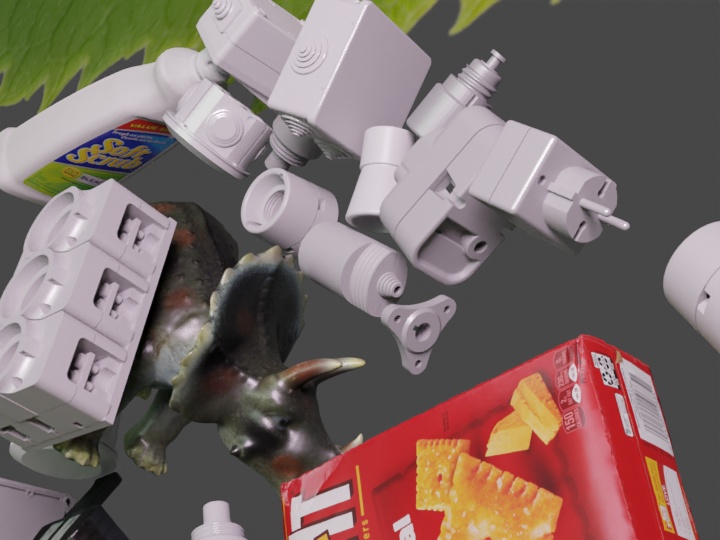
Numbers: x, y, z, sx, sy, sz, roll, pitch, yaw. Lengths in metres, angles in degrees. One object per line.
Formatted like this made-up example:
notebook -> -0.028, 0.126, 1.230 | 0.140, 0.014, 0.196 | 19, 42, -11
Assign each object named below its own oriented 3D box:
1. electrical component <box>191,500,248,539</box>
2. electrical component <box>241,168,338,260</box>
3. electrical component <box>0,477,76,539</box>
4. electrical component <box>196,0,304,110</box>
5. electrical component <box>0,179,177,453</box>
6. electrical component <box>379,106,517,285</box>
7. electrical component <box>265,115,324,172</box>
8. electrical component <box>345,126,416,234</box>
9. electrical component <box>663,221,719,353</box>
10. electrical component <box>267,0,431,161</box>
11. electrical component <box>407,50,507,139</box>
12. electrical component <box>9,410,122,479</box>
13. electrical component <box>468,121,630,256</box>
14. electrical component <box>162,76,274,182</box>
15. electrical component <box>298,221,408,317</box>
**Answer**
electrical component -> -0.090, 0.180, 0.690 | 0.043, 0.043, 0.062 | -35, 46, 28
electrical component -> -0.051, -0.041, 0.764 | 0.055, 0.047, 0.055 | -23, 54, 36
electrical component -> -0.284, 0.194, 0.840 | 0.061, 0.096, 0.061 | -4, 67, 46
electrical component -> -0.082, -0.175, 0.830 | 0.061, 0.096, 0.061 | -46, 44, 18
electrical component -> -0.183, 0.026, 0.668 | 0.089, 0.062, 0.150 | -22, 44, 37
electrical component -> 0.061, -0.047, 0.648 | 0.095, 0.054, 0.059 | -49, 43, 15
electrical component -> -0.047, -0.097, 0.793 | 0.062, 0.048, 0.048 | -49, 42, 28
electrical component -> 0.016, -0.061, 0.704 | 0.044, 0.044, 0.065 | -6, 71, 44
electrical component -> 0.176, 0.009, 0.501 | 0.055, 0.055, 0.047 | -52, 38, 12
electrical component -> -0.007, -0.127, 0.728 | 0.048, 0.100, 0.099 | 22, 86, 36
electrical component -> 0.064, -0.106, 0.686 | 0.078, 0.040, 0.040 | -50, 42, 13
electrical component -> -0.225, 0.126, 0.830 | 0.080, 0.080, 0.051 | -24, 49, 36
electrical component -> 0.112, -0.038, 0.582 | 0.077, 0.066, 0.047 | 32, 93, 49
electrical component -> -0.109, -0.110, 0.837 | 0.051, 0.080, 0.080 | -51, 42, 5
electrical component -> 0.000, 0.000, 0.693 | 0.081, 0.043, 0.043 | 28, 91, 49
